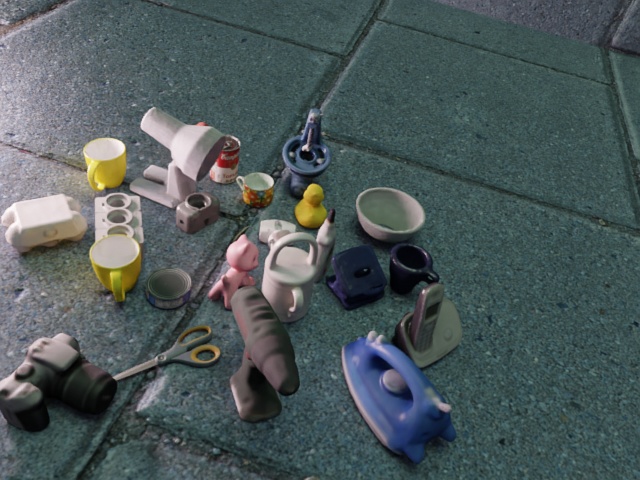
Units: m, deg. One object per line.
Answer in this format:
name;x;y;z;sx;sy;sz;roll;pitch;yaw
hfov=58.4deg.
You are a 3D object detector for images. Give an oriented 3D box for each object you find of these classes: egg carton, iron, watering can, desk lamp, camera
egg carton;-0.554;-0.033;1.156;0.151;0.069;0.107;-16;49;-29
iron;0.126;0.239;0.981;0.119;0.141;0.257;-20;51;-31
watering can;-0.061;0.054;1.095;0.101;0.194;0.172;-22;52;-33
desk lamp;-0.317;-0.178;1.268;0.203;0.213;0.118;21;42;9
camera;-0.400;0.224;0.891;0.136;0.101;0.143;23;43;11

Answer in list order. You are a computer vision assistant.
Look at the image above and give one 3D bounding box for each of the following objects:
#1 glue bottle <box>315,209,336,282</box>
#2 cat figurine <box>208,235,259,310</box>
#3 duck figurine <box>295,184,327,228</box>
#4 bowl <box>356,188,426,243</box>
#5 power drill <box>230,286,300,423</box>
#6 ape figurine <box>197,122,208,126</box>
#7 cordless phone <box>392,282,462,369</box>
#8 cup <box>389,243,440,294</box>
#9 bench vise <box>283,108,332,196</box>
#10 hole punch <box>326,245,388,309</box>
glue bottle;0.011;0.004;1.184;0.037;0.173;0.078;19;42;7
cat figurine;-0.163;0.053;1.127;0.067;0.118;0.128;22;42;10
duck figurine;-0.017;-0.087;1.342;0.077;0.086;0.104;7;42;-7
bowl;0.160;-0.047;1.353;0.167;0.075;0.167;7;42;-7
power drill;-0.092;0.197;0.920;0.076;0.208;0.229;-9;46;-22
ape figurine;-0.301;-0.257;1.450;0.076;0.092;0.077;-15;49;-28
cordless phone;0.220;0.143;1.078;0.148;0.185;0.094;-24;53;-34
cup;0.195;0.075;1.213;0.117;0.095;0.092;36;47;24
bench vise;-0.034;-0.246;1.411;0.122;0.220;0.207;0;43;-14
hole punch;0.082;0.075;1.187;0.109;0.091;0.100;-17;50;-29
